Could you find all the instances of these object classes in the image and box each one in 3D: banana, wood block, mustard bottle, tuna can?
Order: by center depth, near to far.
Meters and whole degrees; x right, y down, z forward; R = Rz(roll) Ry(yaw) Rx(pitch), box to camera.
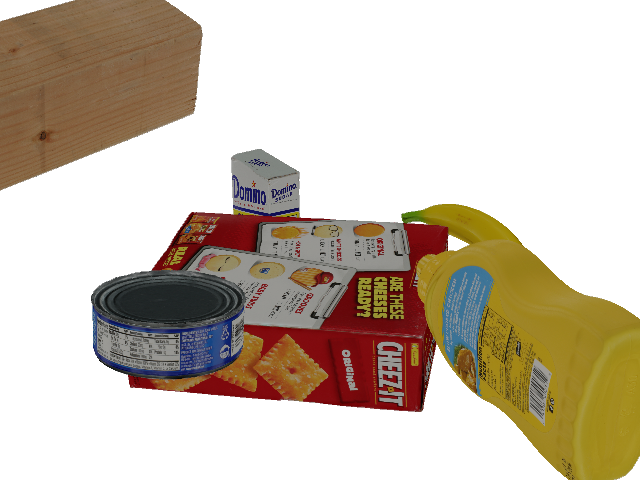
[{"bbox_3d":[-0.085,0.046,0.600,0.086,0.034,0.086,2,17,-1],"label":"tuna can"},{"bbox_3d":[0.112,0.053,0.623,0.058,0.096,0.192,-12,27,-24],"label":"mustard bottle"},{"bbox_3d":[-0.203,-0.126,0.854,0.090,0.091,0.205,37,46,28],"label":"wood block"},{"bbox_3d":[0.166,0.007,1.091,0.069,0.037,0.198,-35,39,-13],"label":"banana"}]

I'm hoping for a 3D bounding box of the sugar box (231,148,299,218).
[{"bbox_3d":[-0.061,-0.004,1.186,0.048,0.176,0.093,-16,28,-26],"label":"sugar box"}]

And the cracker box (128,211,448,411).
[{"bbox_3d":[-0.019,0.048,0.795,0.214,0.072,0.164,4,29,12],"label":"cracker box"}]
